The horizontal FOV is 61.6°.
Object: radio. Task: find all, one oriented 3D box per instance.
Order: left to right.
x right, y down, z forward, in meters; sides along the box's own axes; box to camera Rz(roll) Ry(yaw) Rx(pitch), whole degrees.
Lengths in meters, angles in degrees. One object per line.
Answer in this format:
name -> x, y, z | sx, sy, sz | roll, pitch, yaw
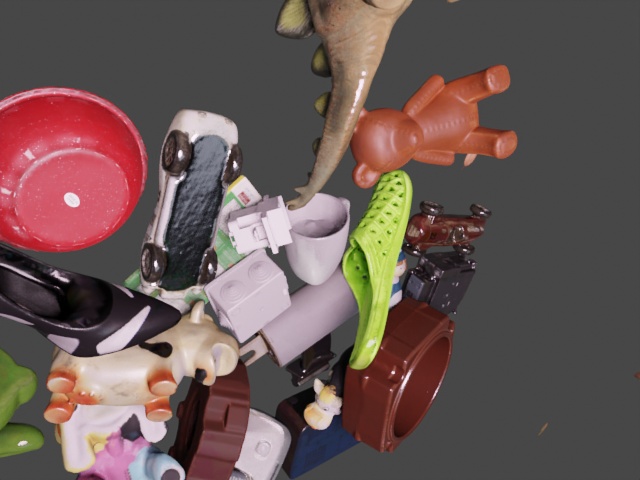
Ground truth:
radio -> 0.028, 0.308, 0.945 | 0.229, 0.073, 0.131 | -16, 128, -34

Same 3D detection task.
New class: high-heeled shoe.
high-heeled shoe -> -0.242, 0.032, 0.474 | 0.249, 0.086, 0.145 | 2, 135, -24

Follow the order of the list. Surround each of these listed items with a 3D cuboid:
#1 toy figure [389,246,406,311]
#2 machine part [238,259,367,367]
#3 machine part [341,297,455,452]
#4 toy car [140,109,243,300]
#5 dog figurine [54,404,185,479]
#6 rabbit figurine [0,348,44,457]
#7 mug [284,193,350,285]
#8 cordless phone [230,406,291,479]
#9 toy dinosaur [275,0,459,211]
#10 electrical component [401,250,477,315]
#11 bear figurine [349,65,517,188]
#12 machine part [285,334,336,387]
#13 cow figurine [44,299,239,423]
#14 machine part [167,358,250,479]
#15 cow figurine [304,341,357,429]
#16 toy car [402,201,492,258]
toy figure -> 0.104, 0.061, 0.839 | 0.064, 0.058, 0.154 | -69, 168, -57
machine part -> -0.008, 0.099, 0.752 | 0.243, 0.079, 0.079 | -33, 136, -20
machine part -> 0.125, 0.208, 0.831 | 0.201, 0.087, 0.201 | -31, 133, -43
toy car -> -0.134, -0.031, 0.551 | 0.073, 0.056, 0.201 | 5, 110, -36
dog figurine -> -0.254, 0.272, 0.657 | 0.108, 0.191, 0.219 | -19, 165, -34
rabbit figurine -> -0.351, 0.166, 0.502 | 0.159, 0.121, 0.170 | 5, 134, -50
mug -> -0.001, -0.002, 0.691 | 0.109, 0.081, 0.107 | -49, 156, -39
cordless phone -> -0.144, 0.309, 0.780 | 0.184, 0.089, 0.146 | 32, 83, -42
toy dinosaur -> 0.036, -0.232, 0.443 | 0.105, 0.199, 0.470 | 1, 109, -31
electrical component -> 0.200, 0.082, 0.936 | 0.134, 0.058, 0.114 | -7, 122, -38
bear figurine -> 0.131, -0.138, 0.663 | 0.196, 0.132, 0.120 | -22, 109, -34
machine part -> -0.011, 0.169, 0.831 | 0.084, 0.039, 0.138 | -17, 132, -28
cow figurine -> -0.186, 0.127, 0.588 | 0.195, 0.127, 0.085 | 3, 128, -19
machine part -> -0.140, 0.232, 0.667 | 0.056, 0.179, 0.179 | 18, 109, -20
cow figurine -> 0.042, 0.225, 0.859 | 0.167, 0.068, 0.098 | -39, 151, -40
toy car -> 0.216, -0.015, 0.883 | 0.202, 0.053, 0.089 | 1, 115, -40
